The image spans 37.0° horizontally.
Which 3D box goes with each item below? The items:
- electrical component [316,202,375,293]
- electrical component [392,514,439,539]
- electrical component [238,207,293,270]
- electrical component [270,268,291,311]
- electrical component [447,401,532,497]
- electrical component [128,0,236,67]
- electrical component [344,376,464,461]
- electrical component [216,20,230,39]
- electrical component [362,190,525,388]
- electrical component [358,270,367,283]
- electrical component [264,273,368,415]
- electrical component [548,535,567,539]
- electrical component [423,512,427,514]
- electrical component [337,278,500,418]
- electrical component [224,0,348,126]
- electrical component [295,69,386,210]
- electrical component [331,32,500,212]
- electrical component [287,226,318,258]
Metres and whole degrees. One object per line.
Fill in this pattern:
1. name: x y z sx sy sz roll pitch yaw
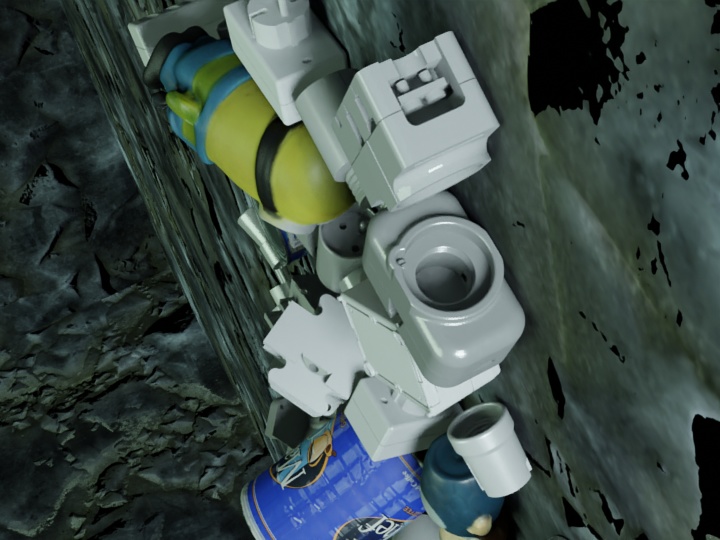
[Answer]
1. electrical component: 0.000 0.000 0.763 0.079 0.044 0.077 61 168 15
2. electrical component: 0.069 0.249 0.873 0.099 0.099 0.064 80 -158 -52
3. electrical component: -0.088 -0.033 1.084 0.065 0.044 0.044 57 167 10
4. electrical component: -0.068 0.030 1.109 0.076 0.047 0.066 63 168 2
5. electrical component: 0.081 0.111 0.661 0.046 0.040 0.040 62 169 -17
6. electrical component: -0.131 -0.177 0.867 0.075 0.083 0.047 69 167 -21
7. electrical component: 0.037 0.088 0.754 0.047 0.066 0.076 57 138 34
8. electrical component: -0.075 -0.161 0.770 0.046 0.040 0.040 64 169 -25
9. electrical component: 0.043 0.008 0.572 0.095 0.054 0.059 61 168 16
10. electrical component: 0.025 0.026 0.720 0.040 0.040 0.078 50 161 50
11. electrical component: -0.022 0.058 0.925 0.121 0.079 0.063 52 141 45
12. electrical component: 0.123 0.228 0.667 0.108 0.060 0.108 60 167 23
13. electrical component: 0.048 0.188 0.923 0.095 0.054 0.059 67 168 -11
14. electrical component: 0.041 0.038 0.644 0.096 0.061 0.061 28 143 58
15. electrical component: -0.047 -0.147 0.656 0.083 0.047 0.075 56 166 34
16. electrical component: 0.000 -0.071 0.622 0.081 0.043 0.043 62 168 12
17. electrical component: 0.025 -0.064 0.509 0.055 0.050 0.089 64 168 3
18. electrical component: -0.037 -0.047 0.832 0.063 0.042 0.081 49 162 40
